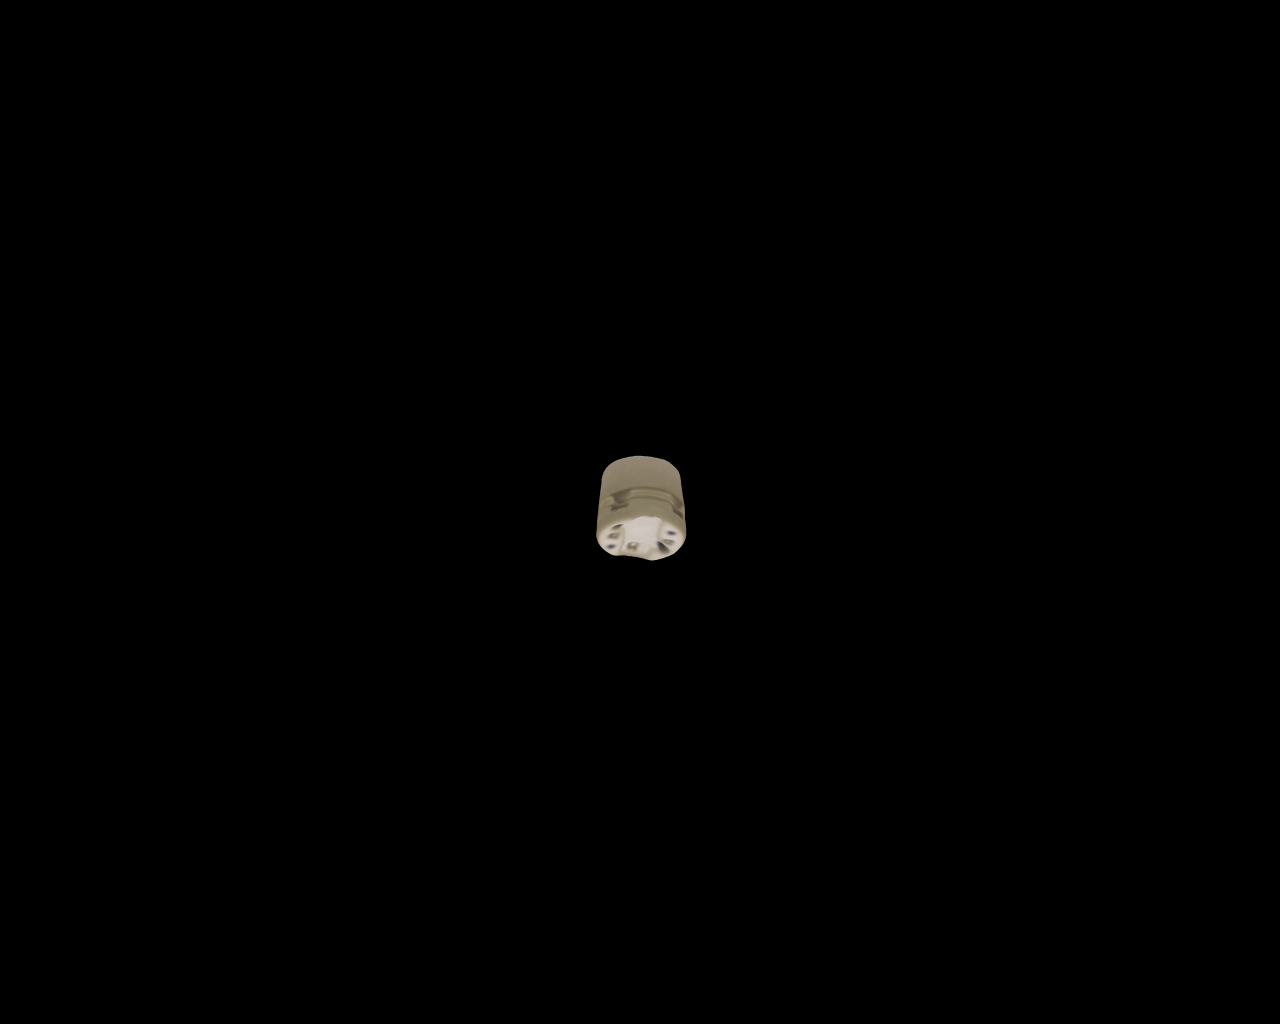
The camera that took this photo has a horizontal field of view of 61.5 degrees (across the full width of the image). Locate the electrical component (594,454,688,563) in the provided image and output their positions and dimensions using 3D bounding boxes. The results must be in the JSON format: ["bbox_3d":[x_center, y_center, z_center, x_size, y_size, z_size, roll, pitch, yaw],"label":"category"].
[{"bbox_3d":[0.001,-0.003,0.650,0.055,0.047,0.055,0,-32,0],"label":"electrical component"}]
